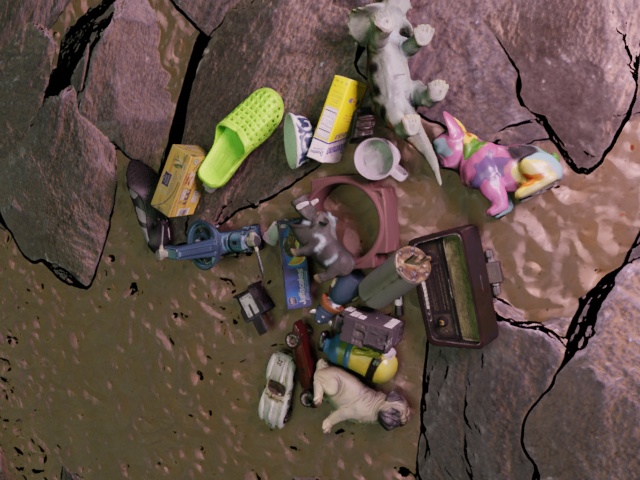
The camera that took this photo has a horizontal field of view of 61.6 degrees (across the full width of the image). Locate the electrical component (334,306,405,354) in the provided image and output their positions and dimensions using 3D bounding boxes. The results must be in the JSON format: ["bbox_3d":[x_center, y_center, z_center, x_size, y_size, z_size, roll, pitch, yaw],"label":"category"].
[{"bbox_3d":[0.101,0.186,1.139,0.134,0.115,0.058,16,99,24],"label":"electrical component"}]

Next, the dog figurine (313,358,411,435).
[{"bbox_3d":[0.093,0.333,1.181,0.191,0.121,0.172,-15,100,16],"label":"dog figurine"}]

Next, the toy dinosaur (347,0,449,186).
[{"bbox_3d":[0.145,-0.301,1.028,0.131,0.192,0.404,-10,98,-11],"label":"toy dinosaur"}]

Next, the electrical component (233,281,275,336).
[{"bbox_3d":[-0.151,0.167,1.301,0.075,0.048,0.119,-37,80,26],"label":"electrical component"}]

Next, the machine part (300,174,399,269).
[{"bbox_3d":[0.060,-0.039,1.147,0.201,0.087,0.201,-2,98,27],"label":"machine part"}]

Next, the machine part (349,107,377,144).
[{"bbox_3d":[0.084,-0.230,1.086,0.039,0.139,0.084,18,103,-6],"label":"machine part"}]

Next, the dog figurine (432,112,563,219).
[{"bbox_3d":[0.313,-0.157,0.994,0.191,0.108,0.219,-35,78,27],"label":"dog figurine"}]

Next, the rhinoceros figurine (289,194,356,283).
[{"bbox_3d":[-0.002,-0.003,1.094,0.112,0.073,0.190,-39,79,27],"label":"rhinoceros figurine"}]

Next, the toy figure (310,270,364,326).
[{"bbox_3d":[0.039,0.130,1.197,0.064,0.058,0.154,50,120,19],"label":"toy figure"}]

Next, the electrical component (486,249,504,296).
[{"bbox_3d":[0.327,0.066,1.061,0.063,0.021,0.094,-12,92,28],"label":"electrical component"}]

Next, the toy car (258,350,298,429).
[{"bbox_3d":[-0.100,0.362,1.297,0.074,0.056,0.201,19,104,23],"label":"toy car"}]

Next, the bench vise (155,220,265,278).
[{"bbox_3d":[-0.256,0.016,1.239,0.224,0.240,0.128,14,107,41],"label":"bench vise"}]

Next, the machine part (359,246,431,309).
[{"bbox_3d":[0.145,0.078,1.070,0.079,0.079,0.243,55,149,10],"label":"machine part"}]

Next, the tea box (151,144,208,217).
[{"bbox_3d":[-0.338,-0.146,1.327,0.068,0.098,0.169,32,108,18],"label":"tea box"}]

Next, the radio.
[{"bbox_3d":[0.260,0.092,1.054,0.131,0.073,0.229,-10,92,44],"label":"radio"}]

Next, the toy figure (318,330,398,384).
[{"bbox_3d":[0.083,0.251,1.178,0.180,0.082,0.089,12,113,21],"label":"toy figure"}]

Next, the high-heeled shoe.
[{"bbox_3d":[-0.459,-0.085,1.430,0.249,0.086,0.145,62,150,26],"label":"high-heeled shoe"}]

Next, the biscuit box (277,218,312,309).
[{"bbox_3d":[-0.058,0.053,1.217,0.059,0.063,0.202,-7,96,-7],"label":"biscuit box"}]

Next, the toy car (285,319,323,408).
[{"bbox_3d":[-0.035,0.285,1.235,0.053,0.089,0.202,-15,91,24],"label":"toy car"}]

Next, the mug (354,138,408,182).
[{"bbox_3d":[0.133,-0.161,1.081,0.110,0.107,0.080,34,113,10],"label":"mug"}]
